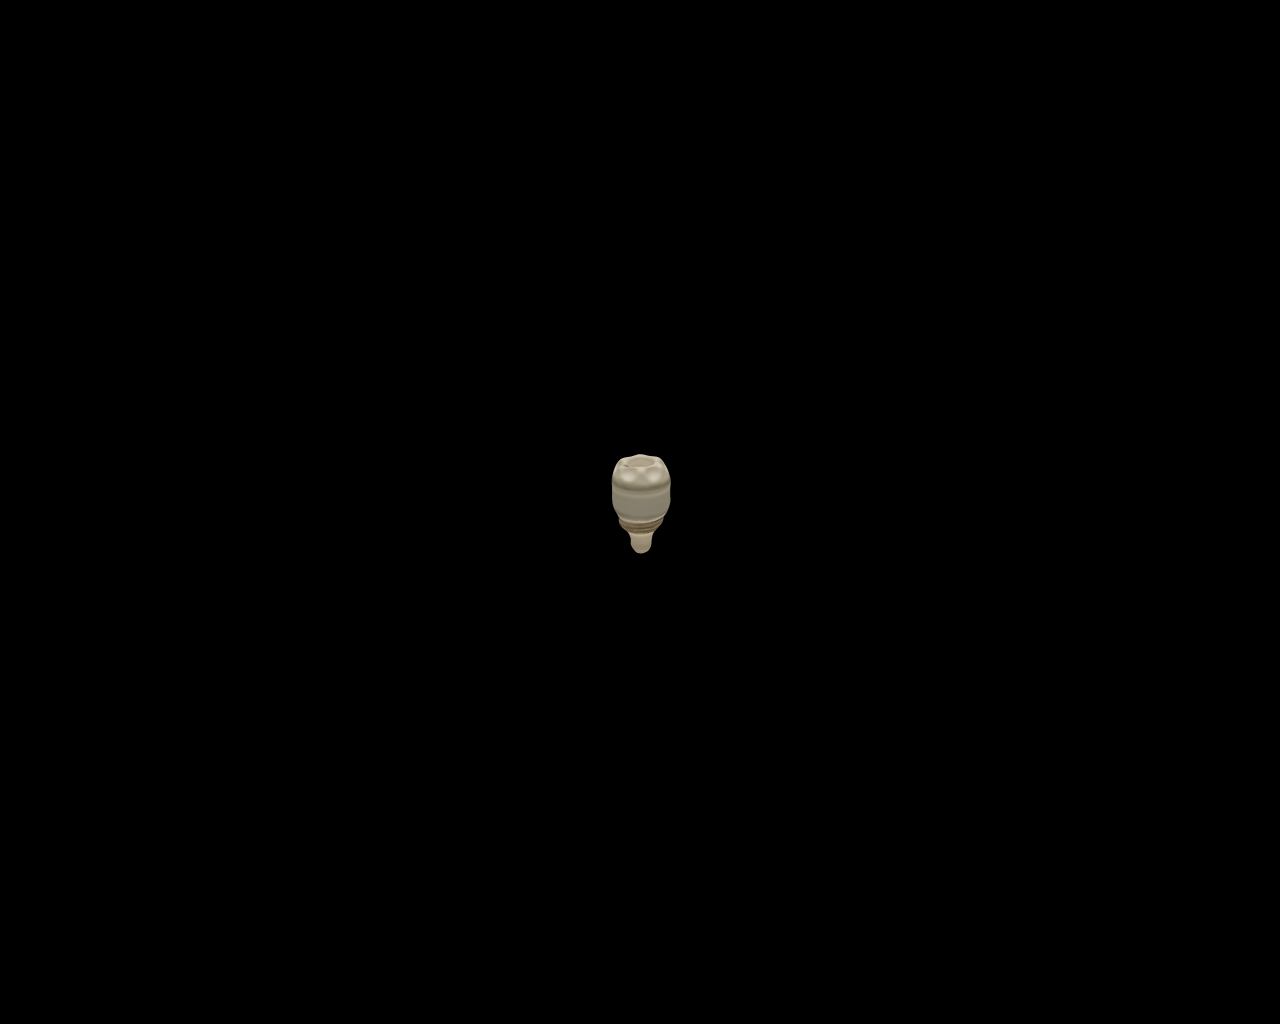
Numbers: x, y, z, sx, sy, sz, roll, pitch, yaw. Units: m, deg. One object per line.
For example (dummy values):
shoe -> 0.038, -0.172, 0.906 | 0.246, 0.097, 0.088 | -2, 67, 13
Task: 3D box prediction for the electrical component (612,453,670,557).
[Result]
electrical component -> 0.001, -0.003, 0.650 | 0.035, 0.061, 0.035 | 0, 24, 0
